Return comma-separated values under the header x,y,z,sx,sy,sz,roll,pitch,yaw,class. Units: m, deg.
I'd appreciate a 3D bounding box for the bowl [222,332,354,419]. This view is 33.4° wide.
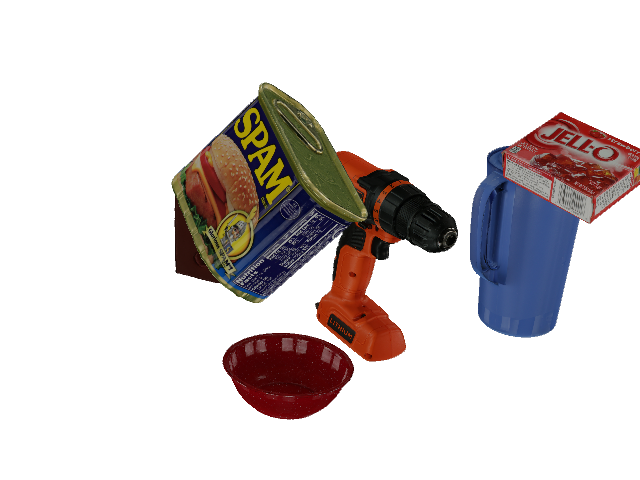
x,y,z,sx,sy,sz,roll,pitch,yaw,class
-0.041,0.174,1.318,0.162,0.055,0.162,4,22,-2,bowl

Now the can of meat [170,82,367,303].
x,y,z,sx,sy,sz,roll,pitch,yaw,class
-0.033,-0.027,0.622,0.084,0.102,0.057,-42,-40,19,can of meat

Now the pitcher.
x,y,z,sx,sy,sz,roll,pitch,yaw,class
0.267,0.005,1.418,0.149,0.243,0.145,5,24,4,pitcher

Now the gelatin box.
x,y,z,sx,sy,sz,roll,pitch,yaw,class
0.198,-0.059,0.833,0.073,0.030,0.089,-33,48,-28,gelatin box

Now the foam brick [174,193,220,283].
x,y,z,sx,sy,sz,roll,pitch,yaw,class
-0.086,-0.012,0.888,0.053,0.078,0.051,12,23,25,foam brick

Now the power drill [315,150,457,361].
x,y,z,sx,sy,sz,roll,pitch,yaw,class
0.060,0.022,1.060,0.057,0.188,0.185,-10,30,-32,power drill
